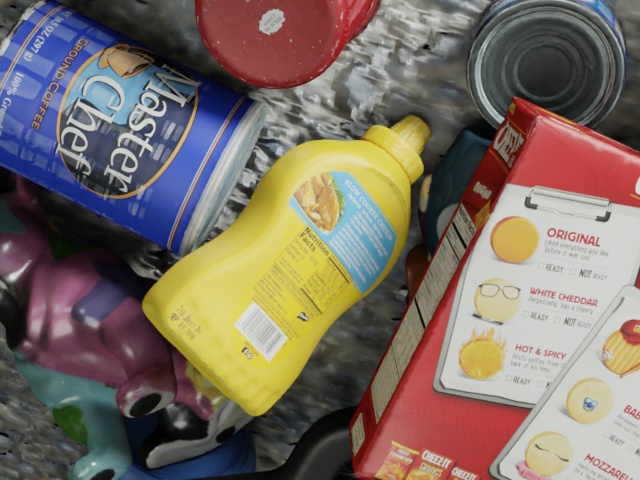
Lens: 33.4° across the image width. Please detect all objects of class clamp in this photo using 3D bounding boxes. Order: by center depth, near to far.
[{"bbox_3d":[-0.007,0.159,0.664,0.164,0.036,0.210,40,107,-20],"label":"clamp"}]

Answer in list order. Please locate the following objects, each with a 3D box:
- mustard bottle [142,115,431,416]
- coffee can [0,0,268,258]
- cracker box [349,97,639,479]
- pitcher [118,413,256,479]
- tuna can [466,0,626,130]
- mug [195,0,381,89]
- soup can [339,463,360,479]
[{"bbox_3d":[-0.004,0.001,0.605,0.191,0.058,0.096,-47,121,-12],"label":"mustard bottle"},{"bbox_3d":[-0.115,-0.064,0.620,0.140,0.102,0.103,27,121,-1],"label":"coffee can"},{"bbox_3d":[0.132,0.053,0.575,0.164,0.072,0.214,22,105,-10],"label":"cracker box"},{"bbox_3d":[-0.110,0.240,0.777,0.149,0.145,0.243,-1,122,-26],"label":"pitcher"},{"bbox_3d":[0.123,-0.096,0.582,0.086,0.033,0.086,6,120,11],"label":"tuna can"},{"bbox_3d":[-0.029,-0.135,0.571,0.117,0.081,0.093,20,121,3],"label":"mug"},{"bbox_3d":[0.045,0.178,0.734,0.069,0.068,0.102,-7,117,18],"label":"soup can"}]
